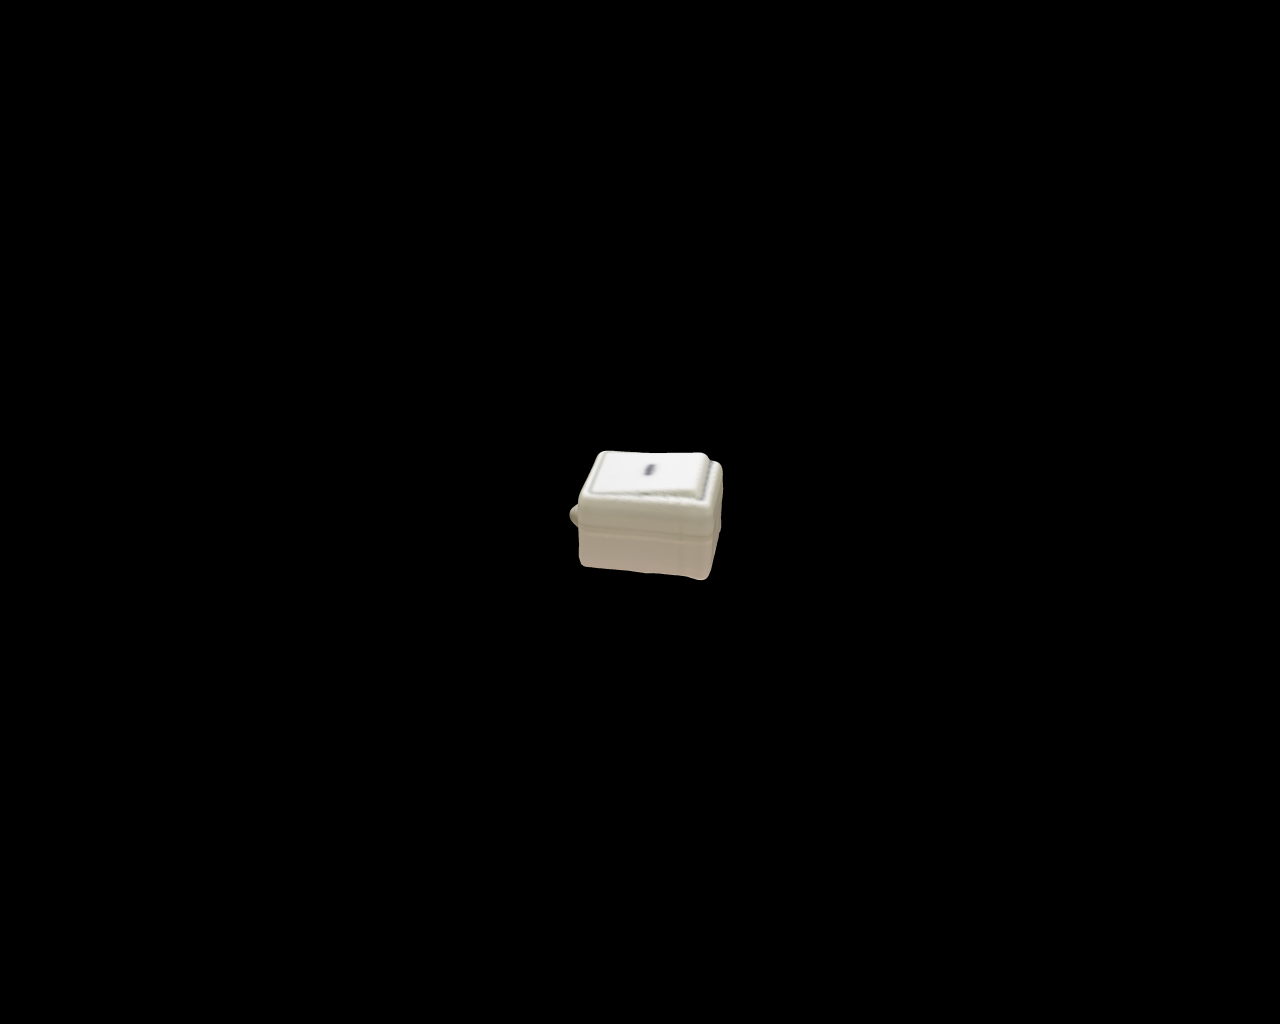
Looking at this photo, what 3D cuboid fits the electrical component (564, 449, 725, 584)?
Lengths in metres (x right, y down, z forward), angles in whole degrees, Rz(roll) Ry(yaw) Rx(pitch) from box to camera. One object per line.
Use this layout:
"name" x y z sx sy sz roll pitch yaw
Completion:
"electrical component" 0.001 -0.003 0.650 0.096 0.061 0.062 6 32 9
